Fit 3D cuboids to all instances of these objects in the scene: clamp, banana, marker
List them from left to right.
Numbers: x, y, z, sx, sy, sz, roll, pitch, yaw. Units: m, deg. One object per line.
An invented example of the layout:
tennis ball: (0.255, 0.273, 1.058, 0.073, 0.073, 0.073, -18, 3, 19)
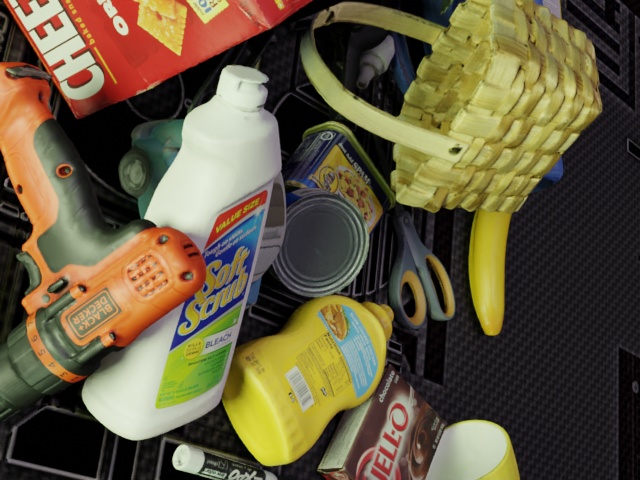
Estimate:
marker: (-0.061, 0.180, 0.820, 0.121, 0.020, 0.020, 27, 60, -39)
clamp: (-0.047, -0.166, 0.834, 0.036, 0.164, 0.210, 44, 8, -23)
clamp: (0.024, -0.189, 0.979, 0.171, 0.039, 0.120, -41, 106, -32)
banana: (0.185, 0.001, 1.116, 0.069, 0.037, 0.197, 38, 54, -31)

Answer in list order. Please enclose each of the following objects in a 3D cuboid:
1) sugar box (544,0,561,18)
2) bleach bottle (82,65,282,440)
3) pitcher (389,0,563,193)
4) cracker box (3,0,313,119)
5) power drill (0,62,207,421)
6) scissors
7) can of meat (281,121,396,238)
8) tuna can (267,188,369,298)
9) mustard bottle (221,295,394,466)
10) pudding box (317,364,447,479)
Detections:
sugar box: (0.242, -0.229, 1.236, 0.093, 0.048, 0.176, 14, 73, -44)
bleach bottle: (-0.084, 0.007, 0.704, 0.102, 0.068, 0.251, -16, 131, -49)
pitcher: (0.161, -0.167, 1.073, 0.144, 0.149, 0.243, 10, 70, -62)
cracker box: (-0.126, -0.188, 0.709, 0.072, 0.214, 0.164, -44, 111, -44)
power drill: (-0.185, 0.000, 0.661, 0.187, 0.184, 0.057, 56, 13, 2)
scissors: (0.072, -0.002, 1.014, 0.096, 0.016, 0.201, -43, 110, -44)
can of meat: (0.009, -0.036, 0.927, 0.102, 0.058, 0.083, 53, 48, -23)
tuna can: (-0.006, 0.001, 0.861, 0.086, 0.034, 0.086, -5, 104, -22)
mustard bottle: (0.003, 0.099, 0.880, 0.191, 0.058, 0.096, -31, 97, -46)
pudding box: (0.056, 0.180, 0.928, 0.090, 0.039, 0.113, 48, 49, -26)
